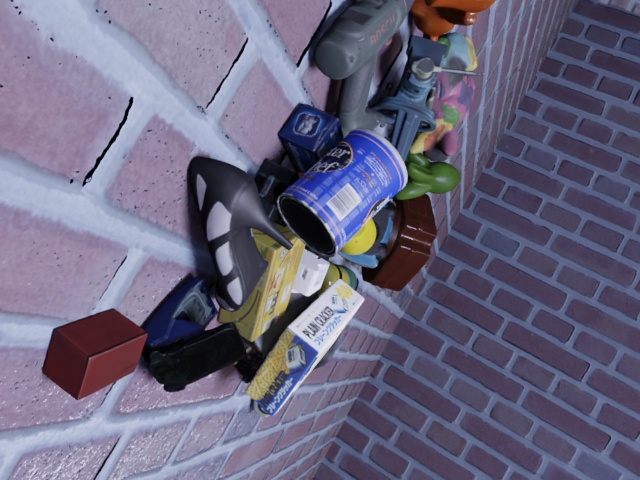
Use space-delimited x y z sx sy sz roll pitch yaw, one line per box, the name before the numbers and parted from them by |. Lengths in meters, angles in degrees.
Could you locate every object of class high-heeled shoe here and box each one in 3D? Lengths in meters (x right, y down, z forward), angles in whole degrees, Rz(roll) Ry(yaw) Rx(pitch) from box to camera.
high-heeled shoe | -0.126 0.003 0.652 0.248 0.145 0.086 -42 -168 50

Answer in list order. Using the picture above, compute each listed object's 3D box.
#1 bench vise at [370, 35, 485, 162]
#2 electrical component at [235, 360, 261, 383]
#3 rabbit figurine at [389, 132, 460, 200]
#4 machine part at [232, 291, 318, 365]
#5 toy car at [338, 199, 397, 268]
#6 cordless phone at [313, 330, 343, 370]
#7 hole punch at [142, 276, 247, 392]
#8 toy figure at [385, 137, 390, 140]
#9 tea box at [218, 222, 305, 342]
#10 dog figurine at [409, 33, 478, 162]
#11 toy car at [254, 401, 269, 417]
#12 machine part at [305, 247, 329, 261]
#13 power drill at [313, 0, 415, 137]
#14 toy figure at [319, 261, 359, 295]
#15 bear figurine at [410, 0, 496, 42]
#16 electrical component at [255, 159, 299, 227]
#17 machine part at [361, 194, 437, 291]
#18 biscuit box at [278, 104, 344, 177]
bench vise | 0.146 -0.205 0.904 0.224 0.129 0.240 -162 -91 -79
electrical component | -0.101 0.201 0.987 0.115 0.058 0.134 -53 160 -31
rabbit figurine | 0.206 -0.152 1.114 0.159 0.170 0.121 -40 152 -49
machine part | -0.078 0.127 0.910 0.243 0.079 0.079 -46 156 -40
toy car | 0.092 -0.022 1.137 0.103 0.109 0.161 146 -35 -76
cordless phone | -0.002 0.234 1.141 0.184 0.089 0.147 94 14 -45
hole punch | -0.166 0.119 0.674 0.116 0.092 0.142 -26 154 -15
toy figure | 0.084 -0.133 0.987 0.154 0.064 0.057 -57 152 -10
tea box | -0.084 0.053 0.794 0.098 0.068 0.169 -34 146 -56
dog figurine | 0.232 -0.259 1.029 0.191 0.109 0.219 68 35 -54
toy car | -0.095 0.290 1.135 0.073 0.056 0.201 -45 153 -57
machine part | -0.002 -0.003 0.989 0.084 0.039 0.138 -66 161 -15
power drill | 0.072 -0.249 0.759 0.232 0.086 0.207 -48 162 -38
toy figure | 0.026 0.086 1.126 0.180 0.082 0.089 1 97 -62
bear figurine | 0.184 -0.380 0.829 0.196 0.132 0.120 -168 -97 -67
electrical component | -0.065 -0.063 0.709 0.074 0.048 0.119 -63 161 3
machine part | 0.171 -0.004 1.196 0.201 0.087 0.201 -89 -155 -45
biscuit box | 0.001 -0.116 0.785 0.059 0.063 0.202 -57 161 -11
